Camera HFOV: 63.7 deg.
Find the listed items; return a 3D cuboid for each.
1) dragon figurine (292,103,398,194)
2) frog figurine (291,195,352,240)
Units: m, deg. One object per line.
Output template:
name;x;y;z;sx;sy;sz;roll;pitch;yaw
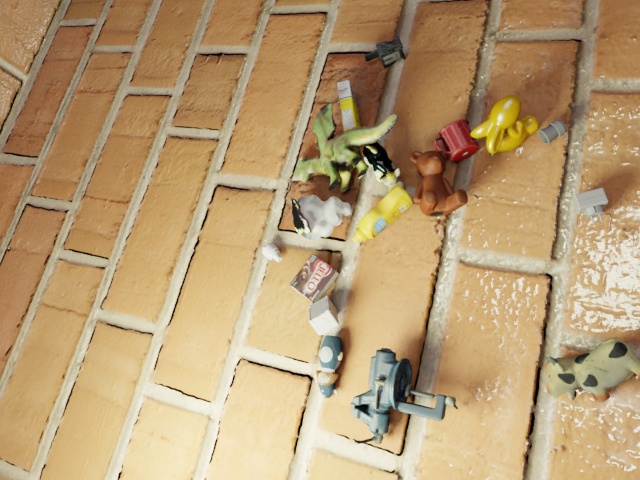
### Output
dragon figurine;0.047;-0.281;1.450;0.402;0.123;0.246;-48;-119;38
frog figurine;0.004;-0.074;1.476;0.140;0.160;0.119;55;-31;36
